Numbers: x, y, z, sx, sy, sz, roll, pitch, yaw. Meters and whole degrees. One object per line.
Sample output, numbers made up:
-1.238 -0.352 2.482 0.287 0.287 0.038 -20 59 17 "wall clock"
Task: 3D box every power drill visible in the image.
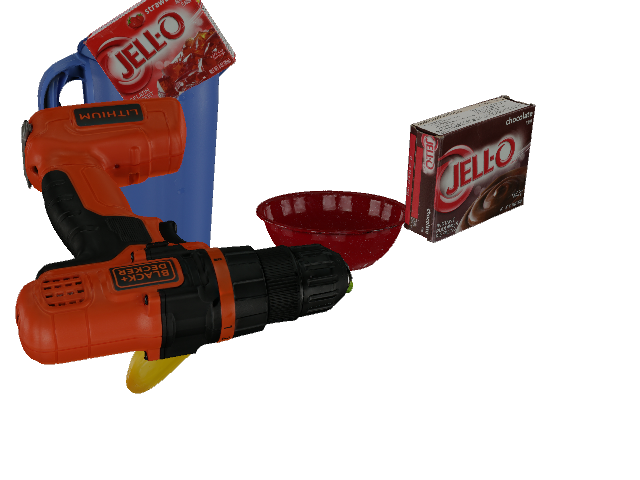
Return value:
-0.093 -0.012 0.627 0.184 0.057 0.188 -7 41 -20 "power drill"

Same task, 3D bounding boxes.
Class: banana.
-0.073 0.060 0.823 0.198 0.069 0.037 -25 36 5 "banana"

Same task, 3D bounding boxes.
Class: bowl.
0.013 -0.007 1.116 0.162 0.055 0.162 0 17 0 "bowl"

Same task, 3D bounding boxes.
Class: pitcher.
-0.172 -0.077 1.033 0.149 0.243 0.144 10 27 14 "pitcher"

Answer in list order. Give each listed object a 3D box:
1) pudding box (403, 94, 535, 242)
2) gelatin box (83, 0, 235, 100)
0.118 -0.059 0.846 0.113 0.090 0.039 -23 37 -37 "pudding box"
-0.119 -0.143 0.796 0.089 0.073 0.030 -30 20 9 "gelatin box"
